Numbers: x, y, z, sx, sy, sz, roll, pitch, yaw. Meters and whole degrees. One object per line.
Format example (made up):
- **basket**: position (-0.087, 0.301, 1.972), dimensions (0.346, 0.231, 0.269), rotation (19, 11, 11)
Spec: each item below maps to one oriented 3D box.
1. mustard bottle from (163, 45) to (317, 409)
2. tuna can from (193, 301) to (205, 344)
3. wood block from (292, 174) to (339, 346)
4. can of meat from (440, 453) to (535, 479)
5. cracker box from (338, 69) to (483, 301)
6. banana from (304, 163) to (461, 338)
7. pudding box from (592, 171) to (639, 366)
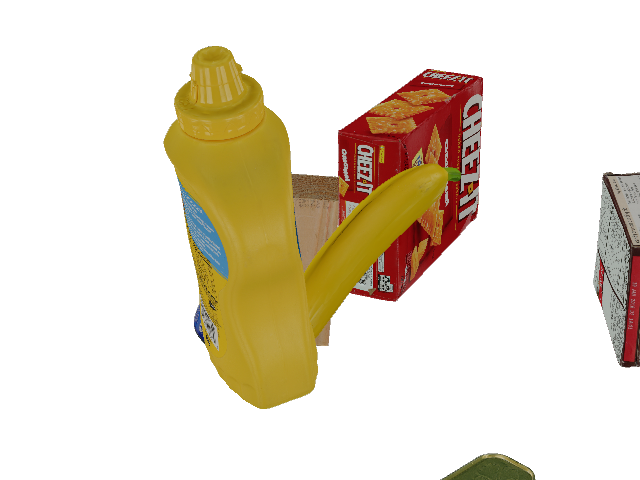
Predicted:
- **mustard bottle**: position (-0.041, -0.010, 0.537), dimensions (0.058, 0.191, 0.096), rotation (-17, 42, -12)
- **tuna can**: position (-0.071, 0.073, 0.966), dimensions (0.086, 0.034, 0.086), rotation (17, 25, -9)
- **wood block**: position (-0.026, 0.025, 1.402), dimensions (0.090, 0.206, 0.091), rotation (4, 24, -2)
- **can of meat**: position (0.131, 0.240, 0.889), dimensions (0.101, 0.084, 0.058), rotation (-21, 28, -36)
- **cracker box**: position (0.092, -0.060, 1.046), dimensions (0.072, 0.164, 0.213), rotation (13, 29, 26)
- **banana**: position (0.034, 0.007, 0.800), dimensions (0.037, 0.198, 0.069), rotation (42, -5, 38)
- **pudding box**: position (0.209, 0.016, 0.703), dimensions (0.039, 0.090, 0.113), rotation (-1, 28, 3)
